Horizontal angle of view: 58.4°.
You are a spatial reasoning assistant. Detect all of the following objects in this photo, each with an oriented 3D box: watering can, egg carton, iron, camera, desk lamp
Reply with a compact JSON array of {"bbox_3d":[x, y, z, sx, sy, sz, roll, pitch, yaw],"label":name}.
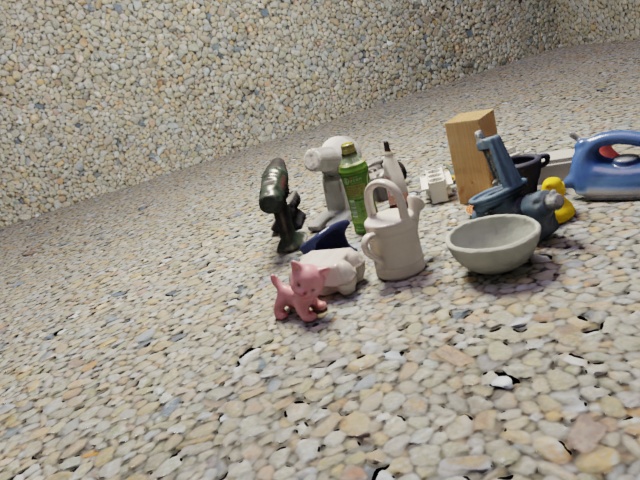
[{"bbox_3d":[0.141,-0.031,1.121,0.100,0.194,0.173,-5,22,28],"label":"watering can"},{"bbox_3d":[0.013,0.066,1.145,0.150,0.069,0.107,-5,22,27],"label":"egg carton"},{"bbox_3d":[0.639,-0.166,1.180,0.257,0.142,0.119,2,26,41],"label":"iron"},{"bbox_3d":[0.185,-0.187,1.654,0.137,0.101,0.142,-22,20,-15],"label":"camera"},{"bbox_3d":[0.034,-0.158,1.522,0.117,0.214,0.204,-3,23,32],"label":"desk lamp"}]

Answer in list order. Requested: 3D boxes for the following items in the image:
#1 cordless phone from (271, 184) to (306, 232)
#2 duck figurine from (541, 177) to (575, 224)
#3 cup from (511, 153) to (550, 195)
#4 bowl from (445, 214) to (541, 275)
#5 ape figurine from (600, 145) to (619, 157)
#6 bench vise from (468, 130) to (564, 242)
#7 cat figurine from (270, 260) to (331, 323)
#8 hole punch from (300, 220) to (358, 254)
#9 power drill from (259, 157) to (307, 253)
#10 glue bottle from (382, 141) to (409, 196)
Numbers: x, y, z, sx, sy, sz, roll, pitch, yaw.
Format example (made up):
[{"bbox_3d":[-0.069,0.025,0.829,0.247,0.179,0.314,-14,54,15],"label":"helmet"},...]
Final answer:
[{"bbox_3d":[-0.109,-0.125,1.589,0.094,0.185,0.147,-13,20,7],"label":"cordless phone"},{"bbox_3d":[0.475,-0.084,1.169,0.077,0.086,0.105,3,27,43],"label":"duck figurine"},{"bbox_3d":[0.480,-0.146,1.321,0.118,0.095,0.091,-18,20,-6],"label":"cup"},{"bbox_3d":[0.315,0.017,1.035,0.167,0.075,0.167,-14,19,5],"label":"bowl"},{"bbox_3d":[0.650,-0.187,1.305,0.077,0.092,0.076,-9,21,18],"label":"ape figurine"},{"bbox_3d":[0.378,-0.111,1.117,0.206,0.220,0.122,2,26,41],"label":"bench vise"},{"bbox_3d":[-0.038,0.085,1.058,0.127,0.118,0.067,-2,24,34],"label":"cat figurine"},{"bbox_3d":[0.012,0.005,1.281,0.109,0.091,0.100,-28,23,-31],"label":"hole punch"},{"bbox_3d":[-0.096,-0.085,1.432,0.075,0.209,0.229,-13,20,9],"label":"power drill"},{"bbox_3d":[0.192,-0.181,1.523,0.037,0.173,0.078,-21,20,-15],"label":"glue bottle"}]
